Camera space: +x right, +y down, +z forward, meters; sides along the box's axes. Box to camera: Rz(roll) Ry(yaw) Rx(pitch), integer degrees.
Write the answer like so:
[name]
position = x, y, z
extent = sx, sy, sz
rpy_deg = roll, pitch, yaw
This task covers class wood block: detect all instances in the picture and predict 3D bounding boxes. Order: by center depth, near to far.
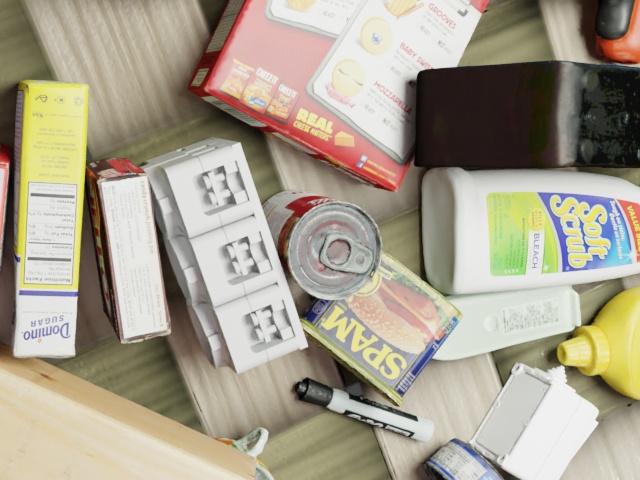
[wood block]
position = -0.154, 0.152, 0.714
extent = 0.206, 0.091, 0.090
rpy_deg = 25, 88, -1

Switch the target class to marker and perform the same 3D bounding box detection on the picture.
[marker]
position = 0.035, 0.134, 0.843
extent = 0.121, 0.020, 0.020
rpy_deg = 22, 90, -20

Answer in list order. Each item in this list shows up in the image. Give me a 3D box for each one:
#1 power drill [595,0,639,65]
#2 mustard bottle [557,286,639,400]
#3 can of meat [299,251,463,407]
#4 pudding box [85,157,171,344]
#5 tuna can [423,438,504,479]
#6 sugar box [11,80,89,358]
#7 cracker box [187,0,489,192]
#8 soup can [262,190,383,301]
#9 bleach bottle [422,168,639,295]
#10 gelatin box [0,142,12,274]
[power drill]
position = 0.214, -0.236, 0.792
extent = 0.187, 0.057, 0.184
rpy_deg = 8, 94, -46
[mustard bottle]
position = 0.288, 0.085, 0.898
extent = 0.191, 0.058, 0.096
rpy_deg = -5, 104, -18
[can of meat]
position = 0.044, 0.062, 0.805
extent = 0.102, 0.057, 0.084
rpy_deg = 38, 82, 3
[pudding box]
position = -0.134, 0.004, 0.729
extent = 0.039, 0.090, 0.113
rpy_deg = -12, 104, -15
[tuna can]
position = 0.123, 0.199, 0.846
extent = 0.033, 0.086, 0.086
rpy_deg = -40, 108, -12
[sugar box]
position = -0.181, -0.017, 0.711
extent = 0.048, 0.093, 0.176
rpy_deg = 0, 99, -16
[cracker box]
position = 0.024, -0.165, 0.769
extent = 0.164, 0.072, 0.214
rpy_deg = 26, 88, -22
[soup can]
position = -0.005, 0.001, 0.766
extent = 0.068, 0.102, 0.068
rpy_deg = -3, 99, -18
[bleach bottle]
position = 0.207, -0.016, 0.857
extent = 0.250, 0.068, 0.102
rpy_deg = -5, 99, -20
[gelatin box]
position = -0.222, -0.017, 0.703
extent = 0.030, 0.073, 0.089
rpy_deg = 5, 103, -15
